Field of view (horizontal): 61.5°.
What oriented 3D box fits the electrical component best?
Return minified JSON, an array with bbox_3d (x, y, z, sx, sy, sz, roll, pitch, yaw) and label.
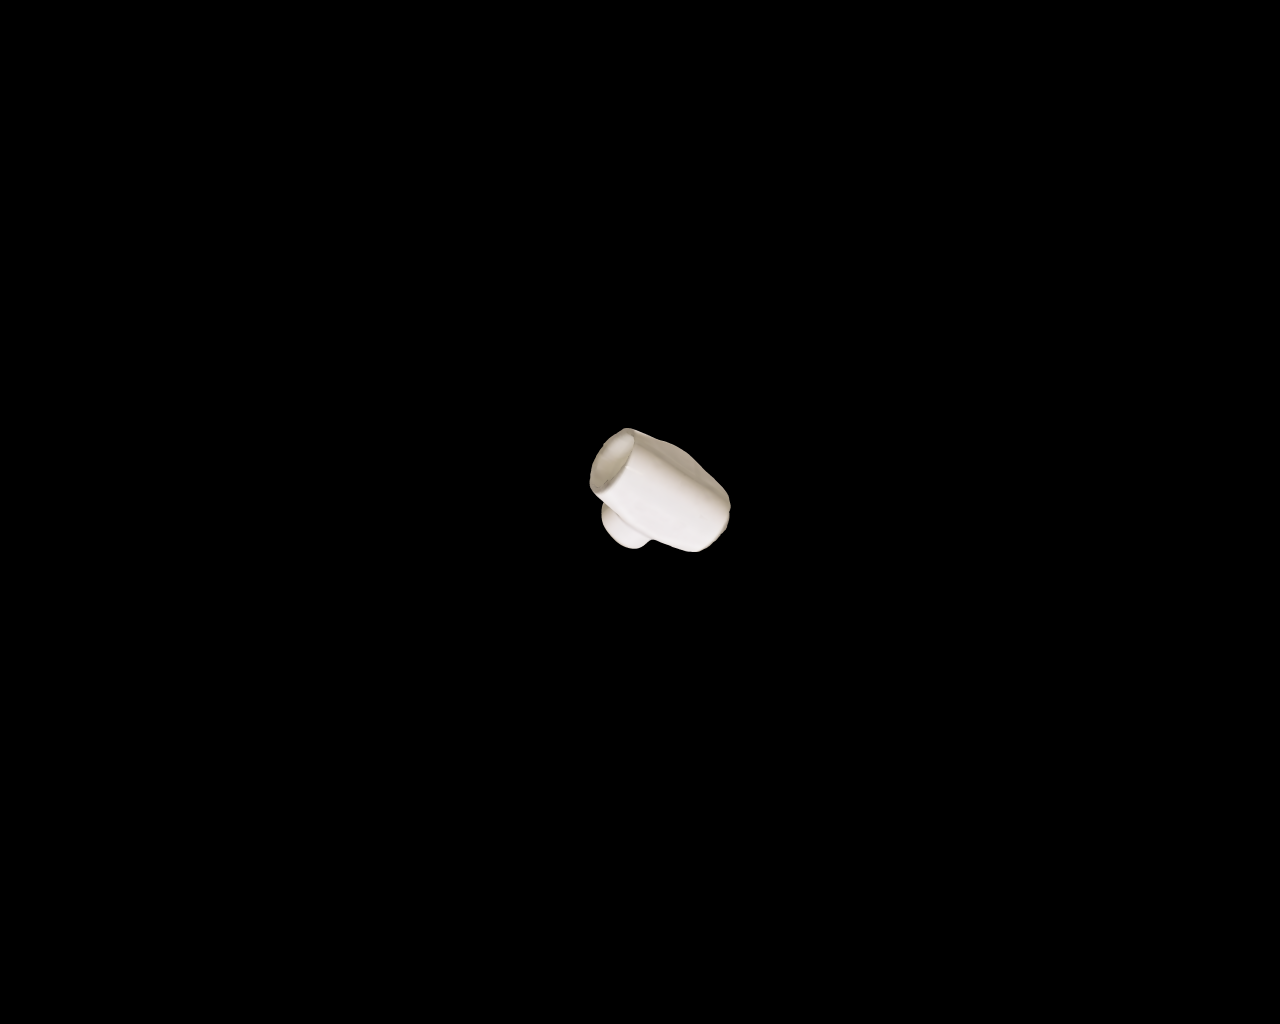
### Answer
[{"bbox_3d":[0.001,-0.003,0.650,0.077,0.044,0.079,32,-54,-27],"label":"electrical component"}]
